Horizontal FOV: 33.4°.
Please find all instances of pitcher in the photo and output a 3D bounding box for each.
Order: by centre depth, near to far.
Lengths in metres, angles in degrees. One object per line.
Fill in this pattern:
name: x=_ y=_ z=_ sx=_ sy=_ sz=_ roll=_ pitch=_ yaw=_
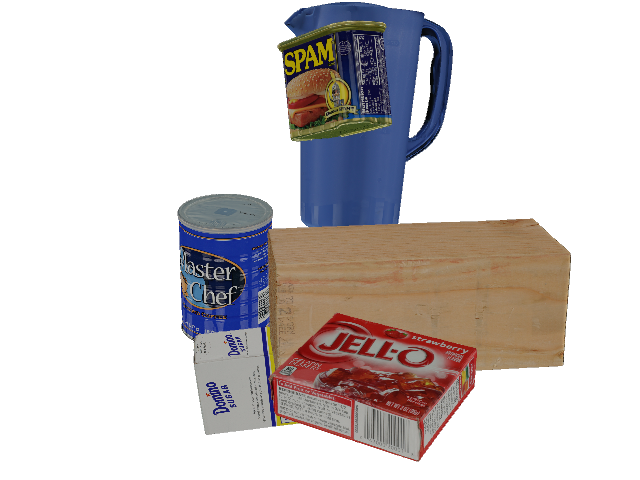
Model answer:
pitcher: x=0.048 y=-0.132 z=1.153 sx=0.149 sy=0.243 sz=0.144 roll=7 pitch=11 yaw=25

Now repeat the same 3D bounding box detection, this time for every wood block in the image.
wood block: x=0.067 y=0.042 z=0.784 sx=0.206 sy=0.090 sz=0.091 roll=-2 pitch=17 yaw=-6

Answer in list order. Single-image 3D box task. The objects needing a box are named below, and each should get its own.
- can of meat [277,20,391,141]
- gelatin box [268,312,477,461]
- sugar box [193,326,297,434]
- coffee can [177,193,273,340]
can of meat: x=0.012 y=-0.132 z=0.898 sx=0.057 sy=0.084 sz=0.102 roll=-5 pitch=-1 yaw=-38
gelatin box: x=0.029 y=0.075 z=0.571 sx=0.089 sy=0.030 sz=0.073 roll=13 pitch=30 yaw=27
sugar box: x=-0.022 y=0.120 z=0.959 sx=0.176 sy=0.093 sz=0.048 roll=-4 pitch=36 yaw=-2
coffee can: x=-0.103 y=0.031 z=1.173 sx=0.103 sy=0.140 sz=0.103 roll=1 pitch=23 yaw=-1
